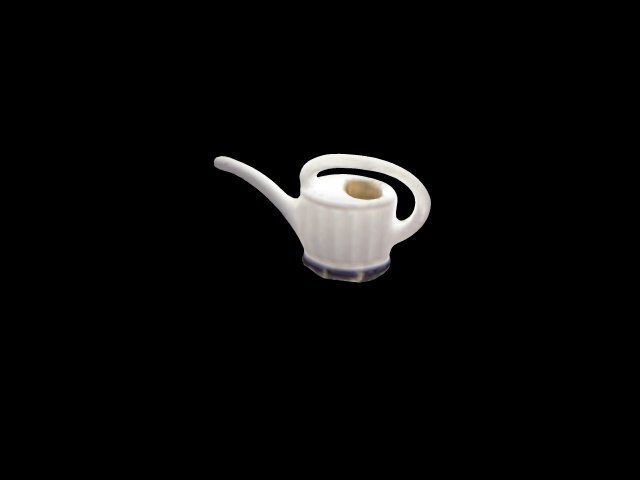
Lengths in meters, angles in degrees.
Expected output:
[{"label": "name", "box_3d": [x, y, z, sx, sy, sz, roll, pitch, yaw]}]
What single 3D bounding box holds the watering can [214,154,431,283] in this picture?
[{"label": "watering can", "box_3d": [0.003, -0.043, 0.850, 0.348, 0.219, 0.106, 6, 34, 9]}]
